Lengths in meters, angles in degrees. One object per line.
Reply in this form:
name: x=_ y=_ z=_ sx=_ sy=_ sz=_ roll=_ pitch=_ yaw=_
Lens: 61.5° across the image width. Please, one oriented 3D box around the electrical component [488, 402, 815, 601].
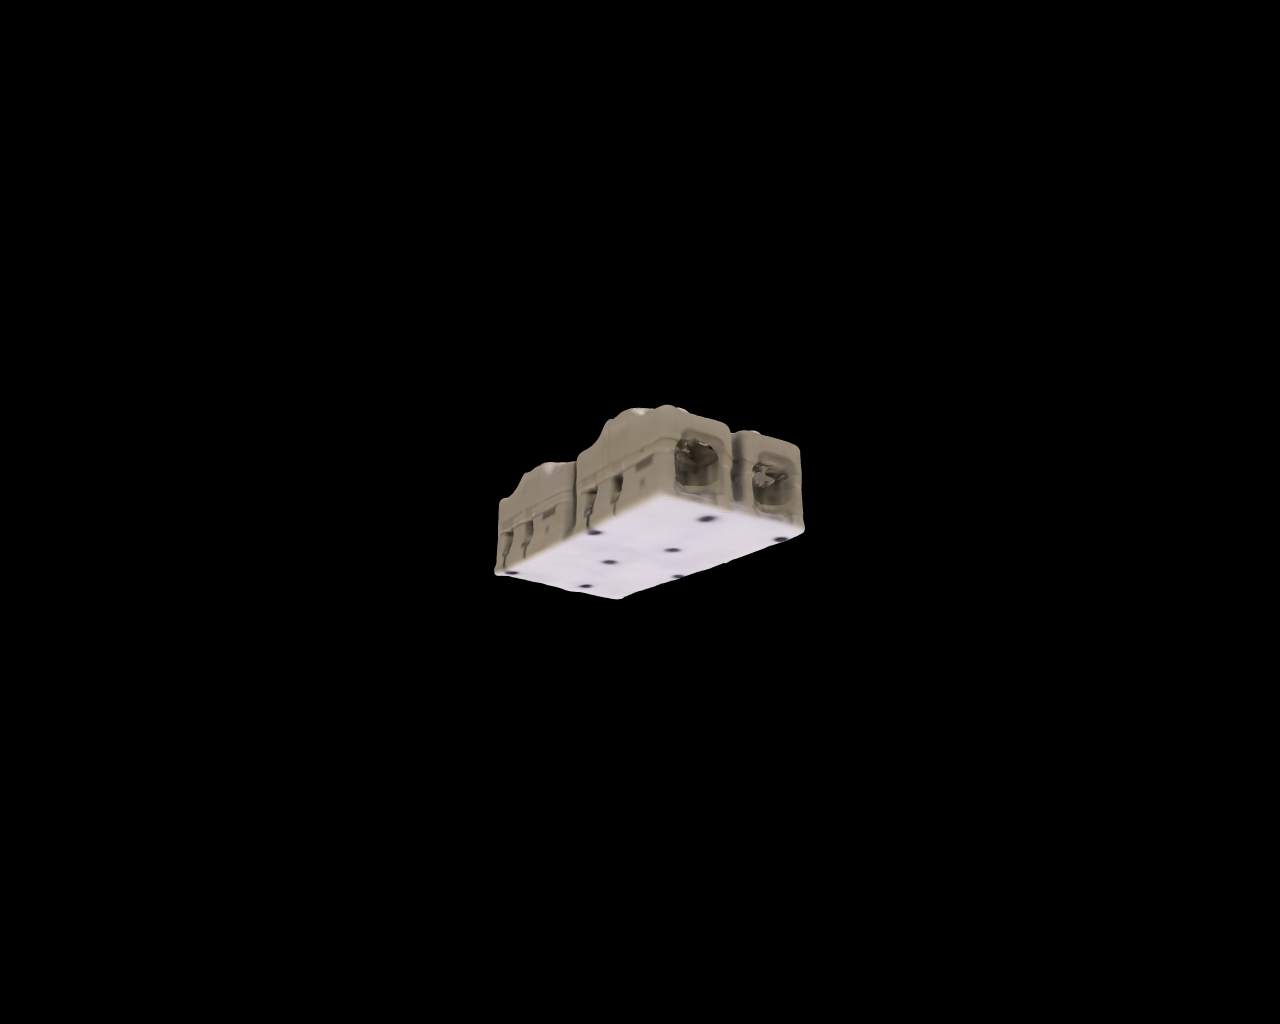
electrical component: x=0.001 y=-0.003 z=0.650 sx=0.105 sy=0.060 sz=0.186 roll=14 pitch=-24 yaw=-33
